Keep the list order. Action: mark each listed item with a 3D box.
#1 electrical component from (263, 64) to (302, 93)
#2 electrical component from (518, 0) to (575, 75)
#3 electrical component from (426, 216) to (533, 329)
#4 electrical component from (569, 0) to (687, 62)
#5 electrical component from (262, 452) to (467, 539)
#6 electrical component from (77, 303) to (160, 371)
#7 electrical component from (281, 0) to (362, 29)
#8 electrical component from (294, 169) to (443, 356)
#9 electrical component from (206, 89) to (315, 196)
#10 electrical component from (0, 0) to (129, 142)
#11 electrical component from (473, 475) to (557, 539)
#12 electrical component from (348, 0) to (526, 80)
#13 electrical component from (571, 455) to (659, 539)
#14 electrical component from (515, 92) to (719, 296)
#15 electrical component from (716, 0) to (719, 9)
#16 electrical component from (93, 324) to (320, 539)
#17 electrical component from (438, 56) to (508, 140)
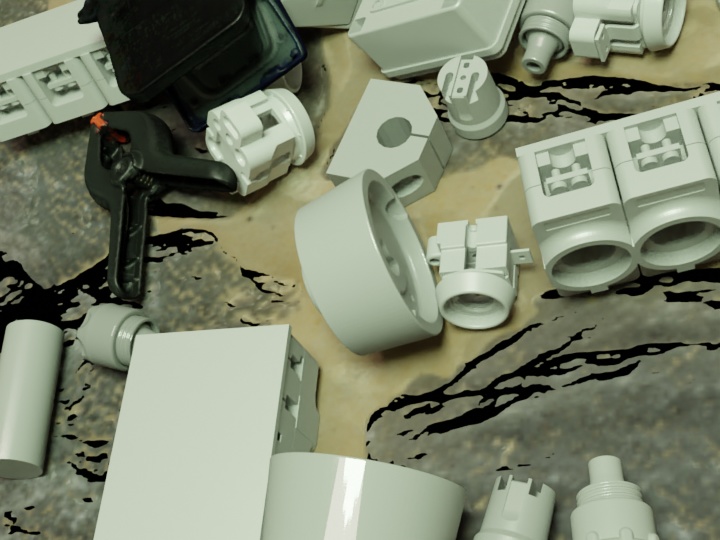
[{"bbox_3d":[-0.086,-0.165,0.815,0.077,0.044,0.079,-6,63,19],"label":"electrical component"},{"bbox_3d":[0.127,-0.162,0.727,0.043,0.043,0.062,13,69,28],"label":"electrical component"},{"bbox_3d":[0.071,0.002,0.656,0.066,0.048,0.055,-6,53,19],"label":"electrical component"},{"bbox_3d":[0.178,-0.174,0.705,0.057,0.058,0.078,13,68,31],"label":"electrical component"},{"bbox_3d":[-0.001,0.139,0.572,0.108,0.108,0.060,2,69,23],"label":"electrical component"},{"bbox_3d":[-0.155,0.047,0.724,0.062,0.043,0.043,10,66,25],"label":"electrical component"},{"bbox_3d":[-0.030,-0.217,0.797,0.096,0.061,0.061,-4,52,-24],"label":"electrical component"},{"bbox_3d":[0.000,0.000,0.651,0.060,0.108,0.108,-23,56,16],"label":"electrical component"},{"bbox_3d":[-0.069,-0.092,0.752,0.057,0.078,0.058,-29,71,-24],"label":"electrical component"},{"bbox_3d":[-0.225,-0.164,0.854,0.150,0.061,0.089,-15,40,14],"label":"electrical component"},{"bbox_3d":[0.084,0.138,0.577,0.040,0.040,0.046,6,58,25],"label":"electrical component"},{"bbox_3d":[0.060,-0.196,0.745,0.109,0.056,0.108,-2,59,47],"label":"electrical component"},{"bbox_3d":[0.131,0.128,0.561,0.048,0.048,0.062,-11,52,16],"label":"electrical component"},{"bbox_3d":[0.175,-0.040,0.610,0.150,0.089,0.061,-15,58,14],"label":"electrical component"},{"bbox_3d":[0.266,-0.197,0.685,0.080,0.051,0.080,-10,59,17],"label":"electrical component"},{"bbox_3d":[-0.090,0.132,0.638,0.105,0.060,0.186,-5,60,20],"label":"electrical component"},{"bbox_3d":[0.075,-0.116,0.720,0.040,0.046,0.040,-10,59,18],"label":"electrical component"}]
